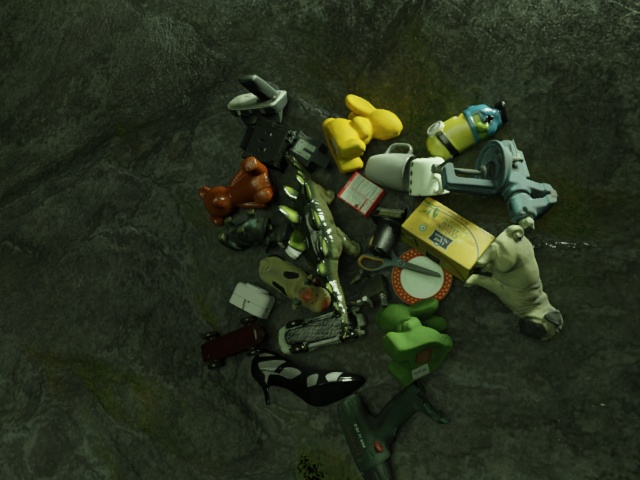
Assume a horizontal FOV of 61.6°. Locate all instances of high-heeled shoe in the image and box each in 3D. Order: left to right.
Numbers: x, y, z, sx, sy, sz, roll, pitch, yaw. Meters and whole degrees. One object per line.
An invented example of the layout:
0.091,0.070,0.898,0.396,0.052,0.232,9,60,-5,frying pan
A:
-0.031,0.288,1.194,0.249,0.086,0.145,-9,42,1,high-heeled shoe

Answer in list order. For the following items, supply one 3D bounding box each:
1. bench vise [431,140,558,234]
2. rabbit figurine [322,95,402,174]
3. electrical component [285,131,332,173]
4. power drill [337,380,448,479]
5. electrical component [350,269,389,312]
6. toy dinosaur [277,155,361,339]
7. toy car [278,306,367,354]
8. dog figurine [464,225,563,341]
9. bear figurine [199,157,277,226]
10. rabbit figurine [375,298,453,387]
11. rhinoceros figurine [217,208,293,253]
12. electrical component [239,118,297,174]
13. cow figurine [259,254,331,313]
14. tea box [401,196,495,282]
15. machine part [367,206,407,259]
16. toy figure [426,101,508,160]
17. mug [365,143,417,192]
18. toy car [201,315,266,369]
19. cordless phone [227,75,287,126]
0.341,-0.111,1.081,0.241,0.129,0.223,5,68,-12,bench vise
0.101,-0.252,1.250,0.173,0.121,0.162,-21,60,-1,rabbit figurine
-0.017,-0.206,1.303,0.119,0.047,0.075,30,90,24,electrical component
0.153,0.392,1.084,0.207,0.086,0.232,-42,64,15,power drill
0.106,0.108,1.161,0.078,0.045,0.102,-26,40,29,electrical component
-0.002,-0.004,1.166,0.105,0.198,0.471,-31,66,18,toy dinosaur
0.005,0.201,1.188,0.202,0.056,0.073,-16,67,10,toy car
0.397,0.083,1.017,0.191,0.172,0.121,39,57,24,dog figurine
-0.210,-0.114,1.313,0.196,0.132,0.120,-20,91,9,bear figurine
0.180,0.179,1.092,0.159,0.121,0.170,-29,35,-5,rabbit figurine
-0.154,-0.012,1.278,0.190,0.112,0.073,-10,45,32,rhinoceros figurine
-0.135,-0.239,1.352,0.134,0.058,0.115,18,82,23,electrical component
-0.057,0.096,1.202,0.195,0.127,0.085,31,93,27,cow figurine
0.264,-0.003,1.123,0.170,0.068,0.098,35,70,23,tea box
0.144,-0.020,1.183,0.084,0.039,0.139,8,53,16,machine part
0.317,-0.236,1.166,0.180,0.082,0.089,-20,70,13,toy figure
0.160,-0.167,1.210,0.107,0.080,0.109,10,85,32,mug
-0.203,0.240,1.250,0.202,0.053,0.089,-27,73,34,toy car
-0.176,-0.354,1.326,0.147,0.184,0.088,2,82,21,cordless phone
